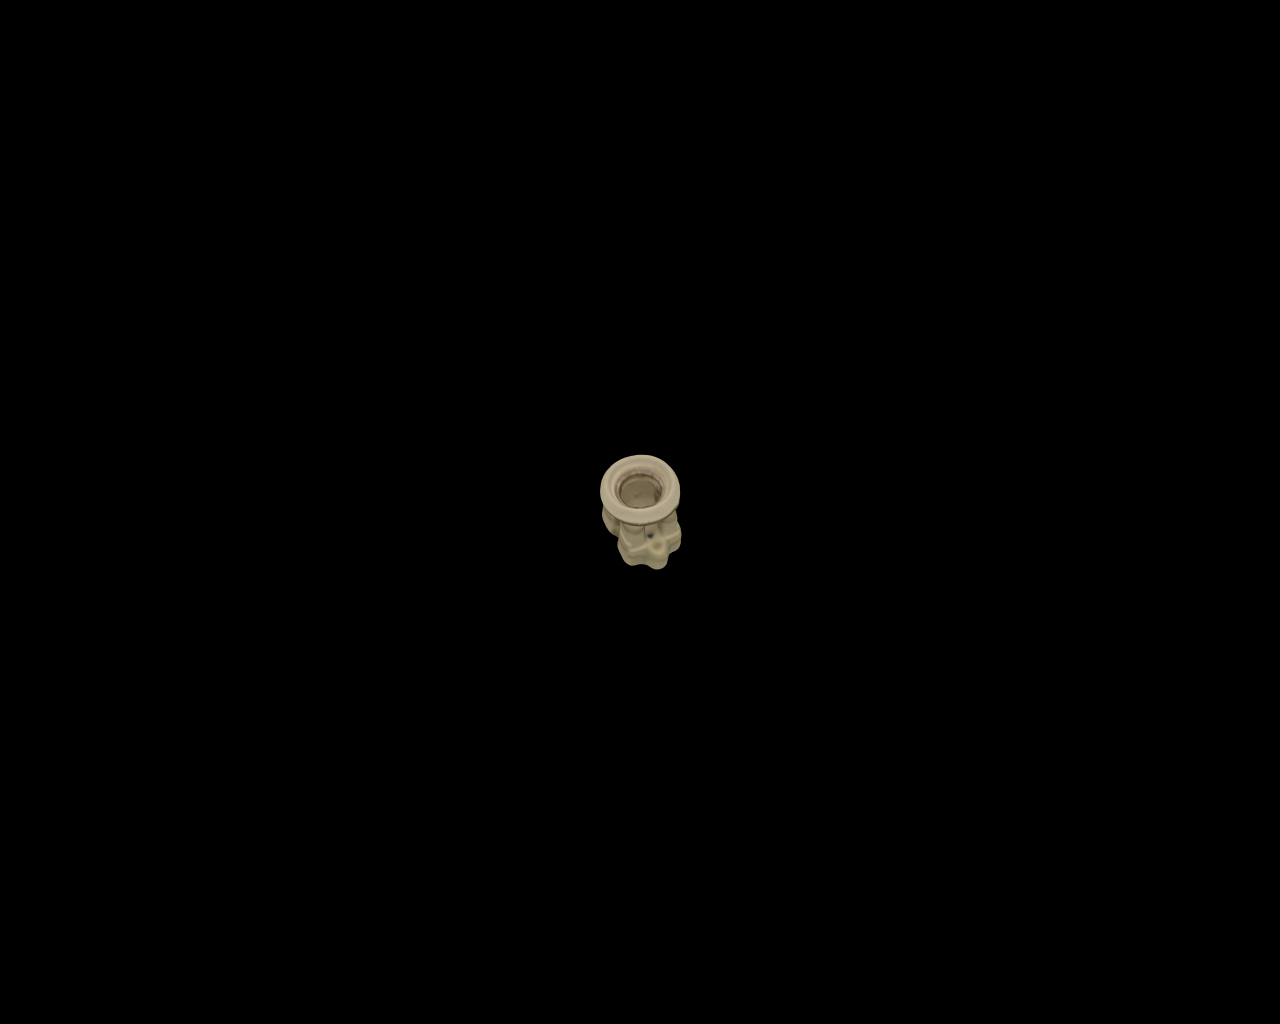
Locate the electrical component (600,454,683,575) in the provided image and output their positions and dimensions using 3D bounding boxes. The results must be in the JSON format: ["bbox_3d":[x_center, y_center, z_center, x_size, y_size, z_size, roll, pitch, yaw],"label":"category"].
[{"bbox_3d":[0.001,-0.003,0.650,0.048,0.066,0.055,-21,-32,-14],"label":"electrical component"}]
